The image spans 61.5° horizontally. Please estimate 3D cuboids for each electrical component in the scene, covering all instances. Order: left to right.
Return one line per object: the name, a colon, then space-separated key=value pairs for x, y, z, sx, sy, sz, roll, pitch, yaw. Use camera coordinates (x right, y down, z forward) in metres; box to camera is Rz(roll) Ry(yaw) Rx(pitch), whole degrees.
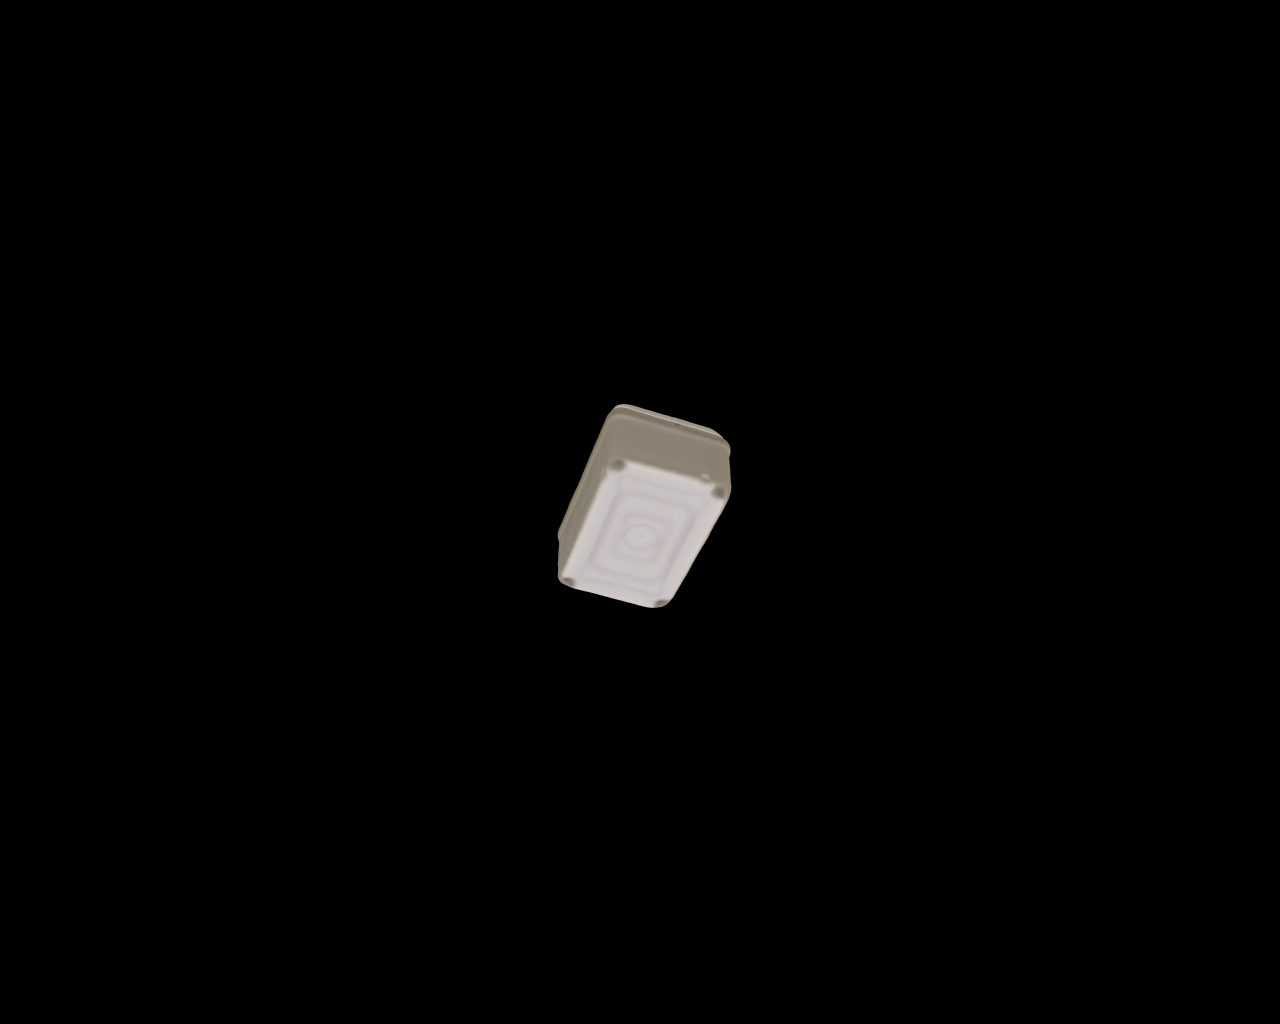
electrical component: x=0.001 y=-0.003 z=0.650 sx=0.078 sy=0.113 sz=0.057 roll=16 pitch=40 yaw=-13
